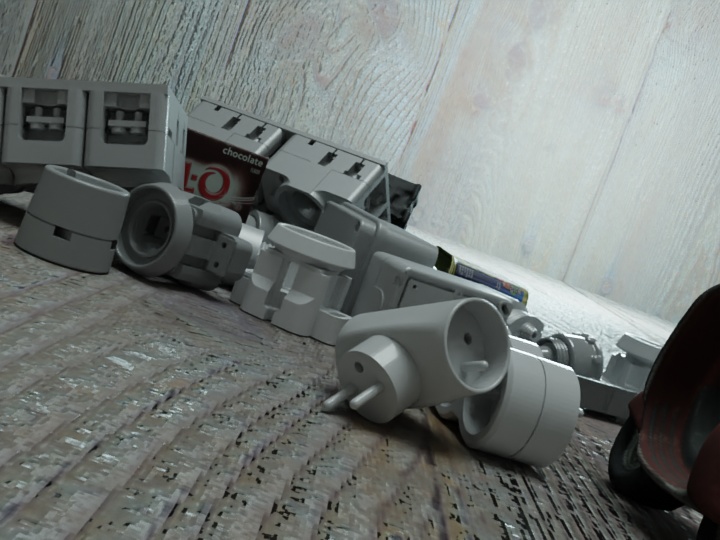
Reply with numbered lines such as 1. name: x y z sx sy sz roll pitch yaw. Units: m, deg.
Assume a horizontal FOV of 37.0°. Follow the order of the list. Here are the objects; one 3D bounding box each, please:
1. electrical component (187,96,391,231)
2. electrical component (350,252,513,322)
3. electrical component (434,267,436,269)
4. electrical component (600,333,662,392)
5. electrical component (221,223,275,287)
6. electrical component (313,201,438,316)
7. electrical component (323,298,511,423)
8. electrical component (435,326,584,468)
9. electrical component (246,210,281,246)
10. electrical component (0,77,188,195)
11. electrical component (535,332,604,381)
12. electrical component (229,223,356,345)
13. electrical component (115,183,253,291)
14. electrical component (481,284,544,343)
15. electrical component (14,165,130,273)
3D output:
1. electrical component: -0.069 -0.063 0.911 0.186 0.060 0.105 22 -38 24
2. electrical component: 0.046 0.033 0.682 0.096 0.061 0.061 18 6 -24
3. electrical component: 0.036 0.010 0.955 0.055 0.048 0.066 8 11 -31
4. electrical component: 0.220 0.083 0.853 0.066 0.055 0.048 18 6 -20
5. electrical component: -0.081 -0.010 0.729 0.081 0.043 0.043 20 6 -8
6. electrical component: 0.000 0.000 0.752 0.057 0.078 0.113 22 5 -18
7. electrical component: 0.017 0.045 0.499 0.079 0.043 0.077 -30 12 -39
8. electrical component: 0.082 0.063 0.566 0.074 0.052 0.138 19 6 -16
9. electrical component: -0.095 -0.029 0.861 0.055 0.045 0.045 18 6 -27
10. electrical component: -0.193 -0.082 0.695 0.150 0.061 0.089 3 -5 -1
11. electrical component: 0.147 0.068 0.802 0.062 0.048 0.048 10 10 -29
12. electrical component: -0.037 0.006 0.671 0.078 0.057 0.058 23 6 22
13. electrical component: -0.113 -0.021 0.658 0.078 0.058 0.057 24 3 32
14. electrical component: 0.127 0.045 0.953 0.043 0.043 0.081 16 7 -39
15. electrical component: -0.162 -0.030 0.612 0.055 0.047 0.055 20 5 -2
